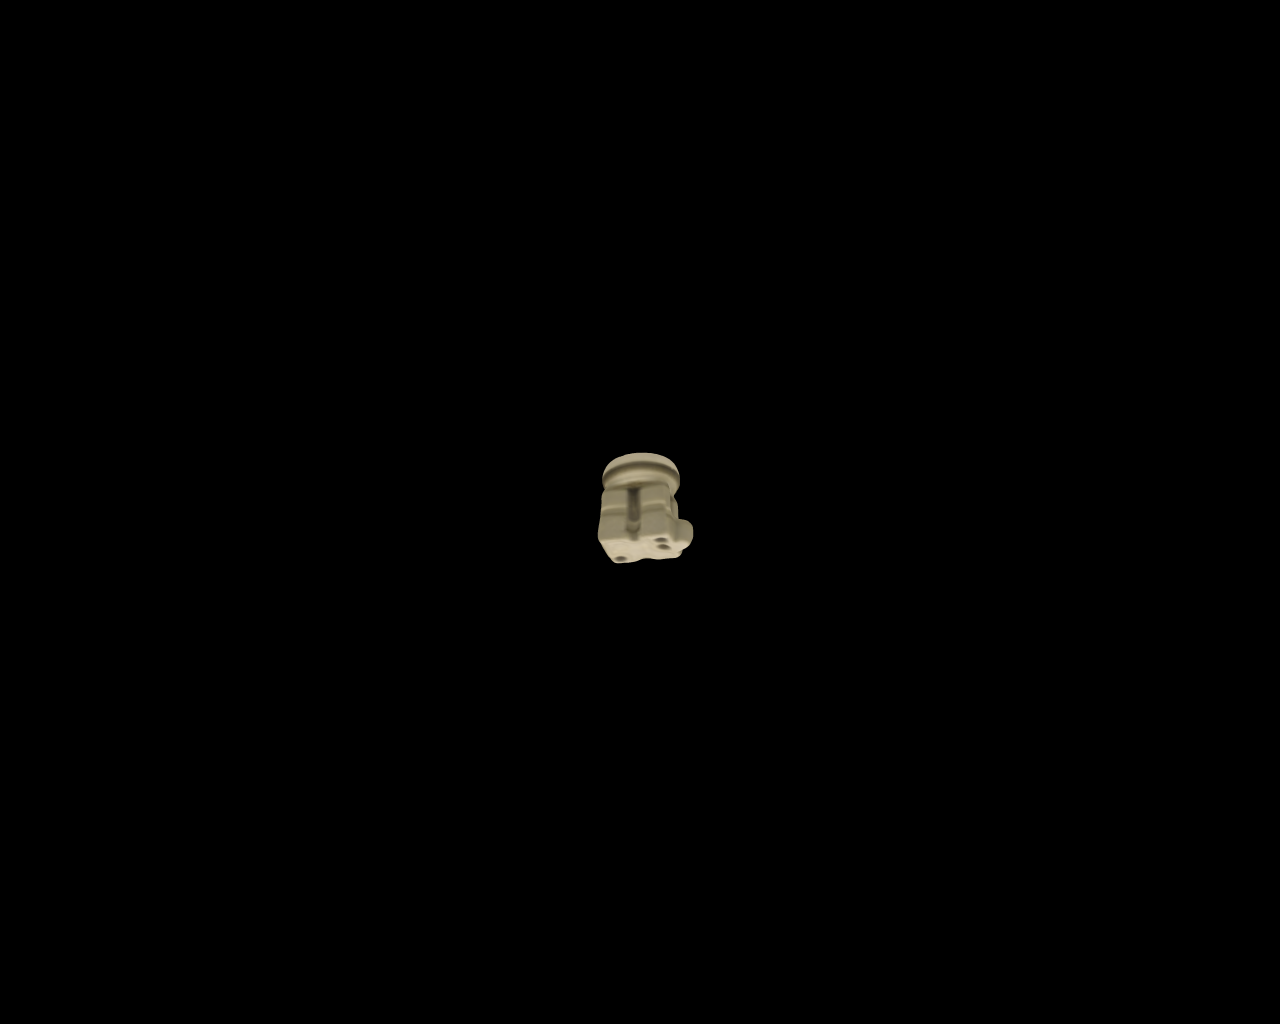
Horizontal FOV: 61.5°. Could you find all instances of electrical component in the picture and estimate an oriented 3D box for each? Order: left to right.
[{"bbox_3d":[0.001,-0.003,0.650,0.066,0.055,0.048,-6,-28,12],"label":"electrical component"}]
